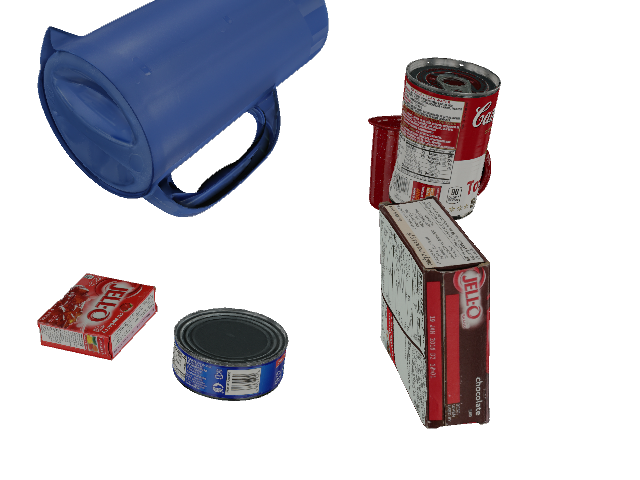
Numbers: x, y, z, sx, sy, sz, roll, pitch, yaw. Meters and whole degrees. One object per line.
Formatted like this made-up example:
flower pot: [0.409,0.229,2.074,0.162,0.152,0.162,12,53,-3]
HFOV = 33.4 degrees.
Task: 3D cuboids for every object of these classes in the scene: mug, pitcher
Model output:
mug: [0.100,-0.068,0.990,0.117,0.081,0.093,6,14,12]
pitcher: [-0.099,-0.141,0.899,0.145,0.149,0.242,26,50,32]

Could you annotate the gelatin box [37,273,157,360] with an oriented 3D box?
gelatin box: [-0.199,0.067,0.963,0.073,0.030,0.089,10,32,18]

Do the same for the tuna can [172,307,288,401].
tuna can: [-0.068,0.085,0.804,0.086,0.034,0.086,6,23,-3]

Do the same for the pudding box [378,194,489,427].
pudding box: [0.060,0.035,0.576,0.039,0.090,0.113,-5,21,-9]

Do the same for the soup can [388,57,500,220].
soup can: [0.089,-0.074,0.781,0.068,0.102,0.068,5,29,-3]
